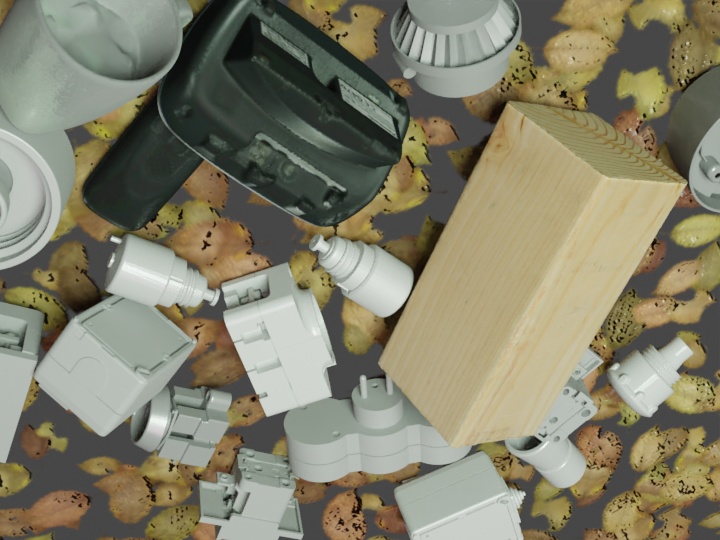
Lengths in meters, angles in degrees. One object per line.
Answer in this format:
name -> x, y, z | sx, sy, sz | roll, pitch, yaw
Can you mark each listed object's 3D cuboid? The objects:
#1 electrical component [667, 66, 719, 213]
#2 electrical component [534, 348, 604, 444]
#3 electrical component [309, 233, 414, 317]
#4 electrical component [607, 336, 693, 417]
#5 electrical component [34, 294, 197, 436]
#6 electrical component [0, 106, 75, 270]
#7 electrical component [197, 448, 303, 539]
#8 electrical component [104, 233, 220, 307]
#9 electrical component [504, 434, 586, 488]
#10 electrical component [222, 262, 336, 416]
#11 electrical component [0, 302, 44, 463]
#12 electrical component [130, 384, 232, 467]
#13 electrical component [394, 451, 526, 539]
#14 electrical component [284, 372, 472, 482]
electrical component -> 0.251, -0.085, 0.696 | 0.099, 0.064, 0.099 | -5, 123, -7
electrical component -> 0.139, 0.088, 0.787 | 0.042, 0.063, 0.081 | 36, 110, -28
electrical component -> 0.000, 0.000, 0.721 | 0.078, 0.040, 0.040 | 32, 112, -26
electrical component -> 0.220, 0.076, 0.806 | 0.062, 0.048, 0.048 | -42, 119, 9
electrical component -> -0.157, 0.058, 0.703 | 0.062, 0.096, 0.061 | 41, 111, 2
electrical component -> -0.227, -0.050, 0.637 | 0.108, 0.060, 0.108 | -5, 122, -7
electrical component -> -0.079, 0.172, 0.815 | 0.081, 0.042, 0.063 | 15, 117, -19
electrical component -> -0.130, 0.005, 0.701 | 0.078, 0.040, 0.040 | 21, 116, -22
electrical component -> 0.147, 0.140, 0.836 | 0.044, 0.044, 0.065 | -35, 126, 13
electrical component -> -0.052, 0.046, 0.735 | 0.056, 0.050, 0.089 | -18, 123, 2
electrical component -> -0.291, 0.057, 0.693 | 0.150, 0.061, 0.089 | 15, 118, -19
electrical component -> -0.130, 0.108, 0.764 | 0.055, 0.048, 0.066 | 16, 118, -27
electrical component -> 0.082, 0.188, 0.845 | 0.096, 0.061, 0.061 | -23, 125, -3
electrical component -> 0.013, 0.104, 0.782 | 0.138, 0.052, 0.073 | -8, 123, -5
